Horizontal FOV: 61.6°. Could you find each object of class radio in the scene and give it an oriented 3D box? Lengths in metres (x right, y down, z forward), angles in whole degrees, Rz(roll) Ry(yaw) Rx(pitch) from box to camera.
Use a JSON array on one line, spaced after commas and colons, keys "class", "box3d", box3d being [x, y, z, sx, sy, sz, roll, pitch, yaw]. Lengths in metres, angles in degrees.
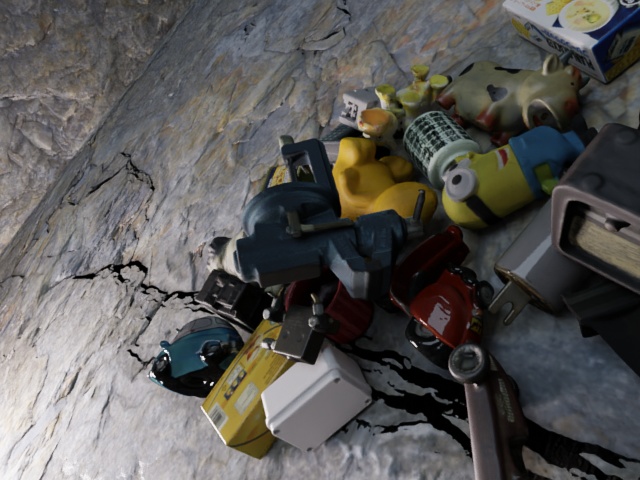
[{"class": "radio", "box3d": [0.290, 0.009, 0.390, 0.230, 0.131, 0.073, 33, 82, 34]}]

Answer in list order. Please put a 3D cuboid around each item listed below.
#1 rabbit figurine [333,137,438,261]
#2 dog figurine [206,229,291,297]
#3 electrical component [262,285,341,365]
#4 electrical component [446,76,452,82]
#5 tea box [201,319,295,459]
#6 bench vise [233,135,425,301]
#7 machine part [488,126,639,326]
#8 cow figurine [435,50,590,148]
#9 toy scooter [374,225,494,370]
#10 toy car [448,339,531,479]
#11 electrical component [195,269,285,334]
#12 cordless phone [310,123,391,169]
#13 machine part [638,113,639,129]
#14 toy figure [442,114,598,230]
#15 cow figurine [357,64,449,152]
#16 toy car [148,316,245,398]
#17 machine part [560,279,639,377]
[{"class": "rabbit figurine", "box3d": [0.079, -0.051, 0.729, 0.173, 0.121, 0.162, 29, 85, 52]}, {"class": "dog figurine", "box3d": [-0.120, 0.047, 0.886, 0.190, 0.121, 0.172, -40, 30, 36]}, {"class": "electrical component", "box3d": [-0.027, 0.100, 0.627, 0.102, 0.045, 0.078, 10, 67, 47]}, {"class": "electrical component", "box3d": [0.170, -0.234, 0.880, 0.094, 0.021, 0.063, -13, 49, 41]}, {"class": "tea box", "box3d": [-0.070, 0.186, 0.715, 0.169, 0.068, 0.098, -52, 36, -6]}, {"class": "bench vise", "box3d": [0.001, -0.042, 0.641, 0.224, 0.128, 0.241, -18, 55, 5]}, {"class": "machine part", "box3d": [0.258, -0.012, 0.541, 0.243, 0.079, 0.079, -50, 36, -2]}, {"class": "cow figurine", "box3d": [0.255, -0.187, 0.702, 0.127, 0.085, 0.195, -52, 35, 7]}, {"class": "toy scooter", "box3d": [0.137, 0.052, 0.610, 0.135, 0.075, 0.184, -50, 29, 5]}, {"class": "toy car", "box3d": [0.156, 0.180, 0.465, 0.053, 0.089, 0.202, -24, 41, 31]}, {"class": "electrical component", "box3d": [-0.117, 0.098, 0.805, 0.134, 0.114, 0.058, 10, 64, 48]}, {"class": "cordless phone", "box3d": [0.070, -0.170, 0.893, 0.184, 0.088, 0.147, -44, 31, -26]}, {"class": "machine part", "box3d": [0.375, -0.100, 0.467, 0.179, 0.056, 0.179, -8, 56, 12]}, {"class": "toy figure", "box3d": [0.229, -0.073, 0.625, 0.180, 0.089, 0.082, -22, 11, 19]}, {"class": "cow figurine", "box3d": [0.115, -0.180, 0.790, 0.167, 0.098, 0.068, -37, 59, -27]}, {"class": "toy car", "box3d": [-0.174, 0.165, 0.806, 0.162, 0.109, 0.103, -28, 46, 24]}, {"class": "machine part", "box3d": [0.271, 0.086, 0.453, 0.084, 0.039, 0.139, -12, 43, -3]}]
